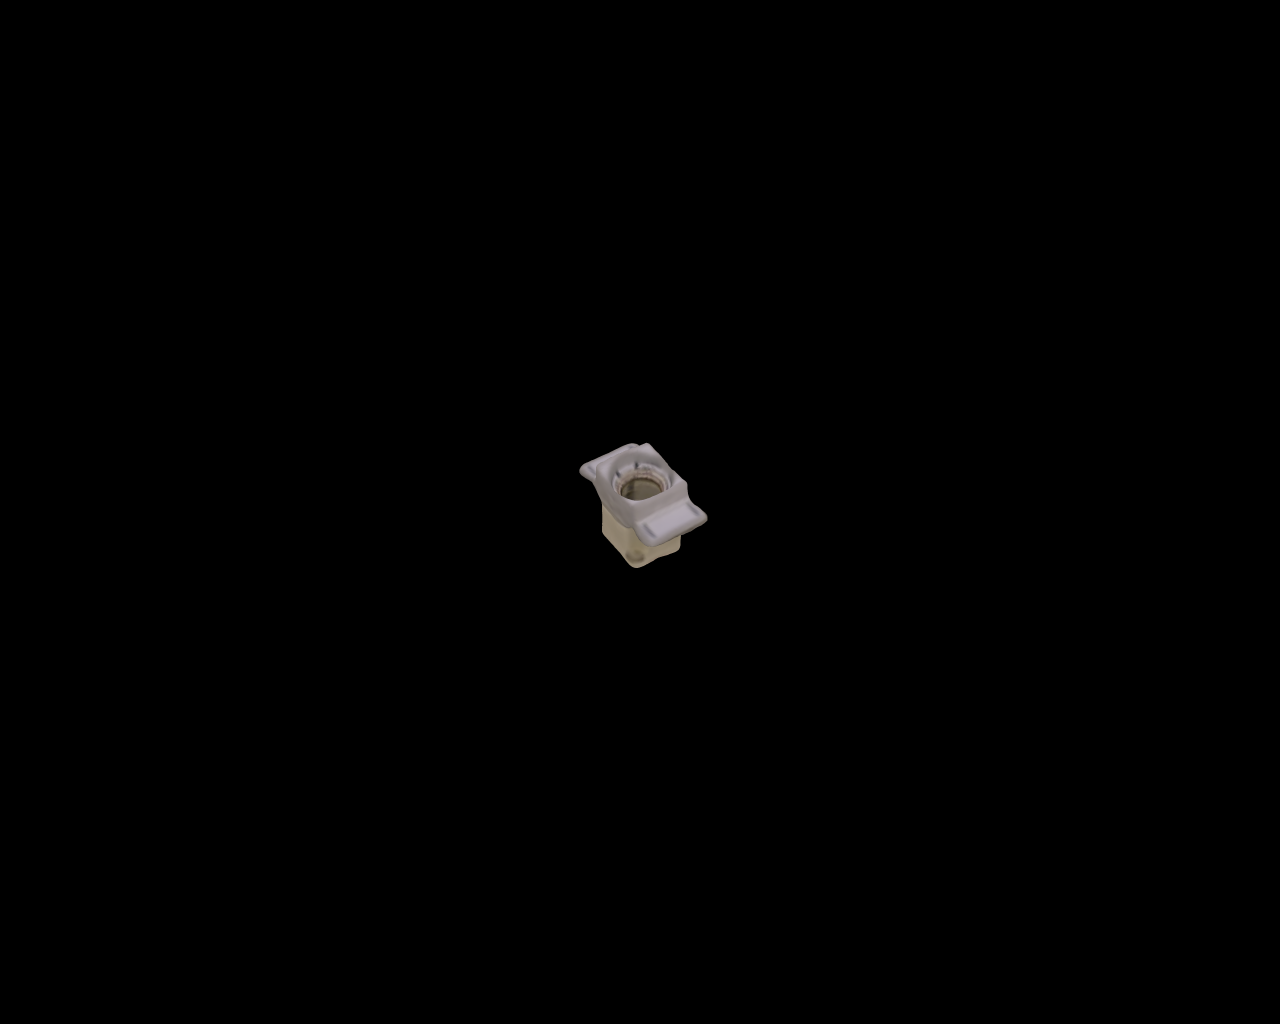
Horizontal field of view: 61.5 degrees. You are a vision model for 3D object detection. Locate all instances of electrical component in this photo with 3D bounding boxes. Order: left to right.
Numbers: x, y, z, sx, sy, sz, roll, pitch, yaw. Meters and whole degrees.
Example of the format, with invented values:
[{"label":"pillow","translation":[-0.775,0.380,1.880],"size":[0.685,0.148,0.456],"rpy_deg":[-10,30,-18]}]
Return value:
[{"label":"electrical component","translation":[0.001,-0.003,0.650],"size":[0.042,0.063,0.081],"rpy_deg":[-24,50,-22]}]
